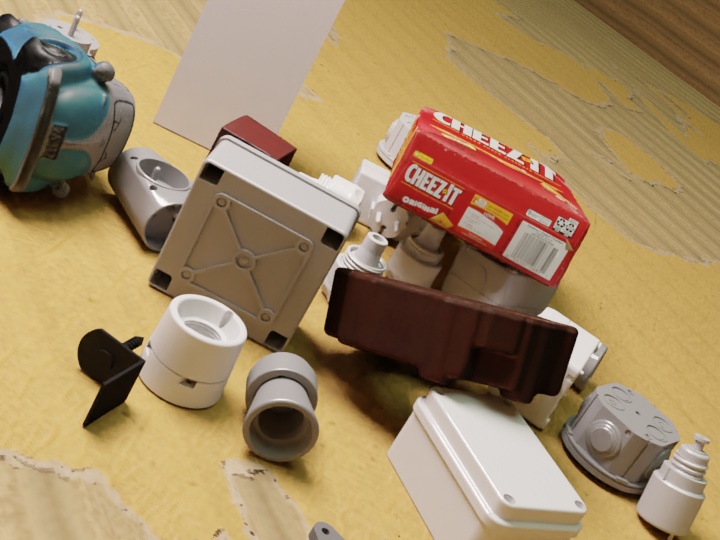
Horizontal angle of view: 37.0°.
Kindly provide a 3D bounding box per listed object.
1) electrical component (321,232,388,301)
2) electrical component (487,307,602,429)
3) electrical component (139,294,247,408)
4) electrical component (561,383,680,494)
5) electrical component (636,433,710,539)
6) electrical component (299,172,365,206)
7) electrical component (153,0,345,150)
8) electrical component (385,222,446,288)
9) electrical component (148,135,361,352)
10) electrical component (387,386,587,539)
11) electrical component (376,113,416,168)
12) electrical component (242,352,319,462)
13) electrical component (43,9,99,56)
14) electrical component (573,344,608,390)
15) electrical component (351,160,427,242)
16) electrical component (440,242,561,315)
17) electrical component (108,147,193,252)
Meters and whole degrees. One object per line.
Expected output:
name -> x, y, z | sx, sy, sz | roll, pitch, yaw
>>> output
electrical component -> 0.000, 0.000, 0.841 | 0.043, 0.062, 0.043 | 25, 24, -12
electrical component -> 0.142, 0.076, 0.852 | 0.061, 0.061, 0.096 | 35, 24, 12
electrical component -> -0.100, 0.048, 0.649 | 0.055, 0.047, 0.055 | 24, 24, -12
electrical component -> 0.200, 0.129, 0.827 | 0.080, 0.051, 0.080 | 25, 24, -12
electrical component -> 0.233, 0.156, 0.784 | 0.040, 0.078, 0.040 | 22, 10, -4
electrical component -> -0.030, -0.066, 0.963 | 0.062, 0.043, 0.043 | 27, 23, -3
electrical component -> -0.097, -0.198, 0.971 | 0.105, 0.186, 0.060 | 26, 24, -9
electrical component -> 0.052, -0.013, 0.927 | 0.043, 0.062, 0.043 | 25, 24, -12
electrical component -> -0.072, -0.017, 0.736 | 0.109, 0.108, 0.056 | 28, 26, -4
electrical component -> 0.078, 0.131, 0.673 | 0.078, 0.057, 0.113 | 13, 29, -34
electrical component -> 0.063, -0.135, 1.198 | 0.080, 0.051, 0.080 | 25, 24, -12
electrical component -> -0.047, 0.081, 0.646 | 0.045, 0.045, 0.055 | 23, 24, -15
electrical component -> -0.251, -0.185, 0.911 | 0.052, 0.073, 0.138 | 22, 25, -18
electrical component -> 0.176, 0.069, 0.933 | 0.065, 0.044, 0.044 | 31, 23, 15
electrical component -> 0.027, -0.054, 0.999 | 0.083, 0.047, 0.075 | 27, 24, -7
electrical component -> 0.126, 0.018, 0.950 | 0.096, 0.061, 0.062 | 7, 23, -48
electrical component -> -0.140, -0.051, 0.805 | 0.079, 0.044, 0.077 | 8, 31, -41
